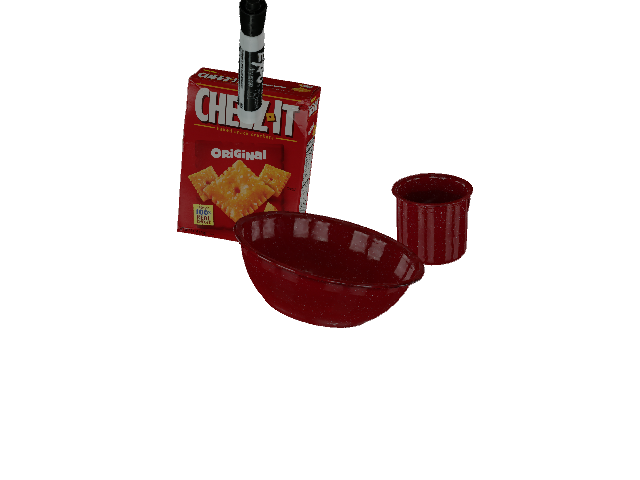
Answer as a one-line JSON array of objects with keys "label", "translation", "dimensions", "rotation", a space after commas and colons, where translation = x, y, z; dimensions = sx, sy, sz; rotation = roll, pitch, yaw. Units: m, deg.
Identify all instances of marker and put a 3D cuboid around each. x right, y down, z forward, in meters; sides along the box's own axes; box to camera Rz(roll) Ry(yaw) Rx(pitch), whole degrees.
[{"label": "marker", "translation": [-0.049, -0.128, 0.762], "dimensions": [0.020, 0.020, 0.121], "rotation": [0, -33, -5]}]

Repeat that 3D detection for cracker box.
[{"label": "cracker box", "translation": [-0.096, -0.104, 1.396], "dimensions": [0.164, 0.214, 0.072], "rotation": [10, 22, 7]}]

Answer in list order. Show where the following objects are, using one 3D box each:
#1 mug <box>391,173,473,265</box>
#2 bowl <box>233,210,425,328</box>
[{"label": "mug", "translation": [0.137, -0.028, 1.249], "dimensions": [0.093, 0.081, 0.117], "rotation": [18, 33, 35]}, {"label": "bowl", "translation": [0.002, 0.028, 0.884], "dimensions": [0.162, 0.055, 0.162], "rotation": [11, 18, -4]}]
